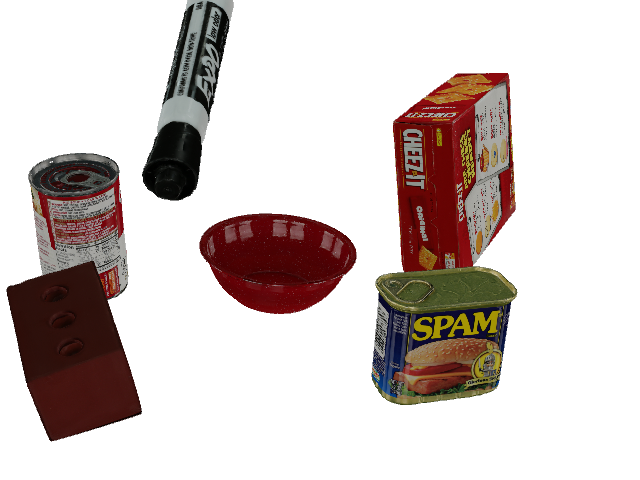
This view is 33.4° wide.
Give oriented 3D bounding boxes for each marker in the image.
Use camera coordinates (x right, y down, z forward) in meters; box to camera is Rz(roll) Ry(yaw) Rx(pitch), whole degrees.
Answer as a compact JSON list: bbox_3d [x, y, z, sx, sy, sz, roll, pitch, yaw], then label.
[{"bbox_3d":[-0.048,-0.057,0.397,0.020,0.020,0.121,0,43,3],"label":"marker"}]

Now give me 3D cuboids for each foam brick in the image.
[{"bbox_3d":[-0.136,0.060,0.587,0.053,0.051,0.078,-18,43,-13],"label":"foam brick"}]

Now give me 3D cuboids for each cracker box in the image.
[{"bbox_3d":[0.145,-0.075,1.126,0.072,0.164,0.213,3,22,25],"label":"cracker box"}]

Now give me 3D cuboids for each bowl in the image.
[{"bbox_3d":[-0.045,0.030,1.102,0.162,0.055,0.162,4,27,-2],"label":"bowl"}]

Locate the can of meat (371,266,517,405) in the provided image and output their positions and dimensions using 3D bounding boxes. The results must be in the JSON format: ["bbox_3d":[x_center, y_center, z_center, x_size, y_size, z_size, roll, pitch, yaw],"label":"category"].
[{"bbox_3d":[0.090,0.071,0.798,0.102,0.084,0.057,-4,25,-17],"label":"can of meat"}]

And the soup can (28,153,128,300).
[{"bbox_3d":[-0.186,-0.008,0.831,0.068,0.102,0.068,0,30,0],"label":"soup can"}]
